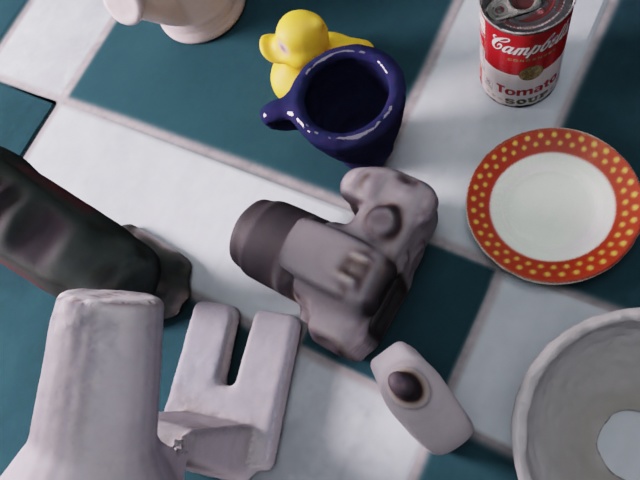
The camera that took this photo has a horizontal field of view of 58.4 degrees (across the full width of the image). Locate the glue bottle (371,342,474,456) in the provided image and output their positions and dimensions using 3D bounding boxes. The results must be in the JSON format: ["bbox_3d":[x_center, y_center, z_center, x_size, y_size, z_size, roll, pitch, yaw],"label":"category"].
[{"bbox_3d":[0.060,0.096,0.357,0.037,0.173,0.078,-37,66,0],"label":"glue bottle"}]

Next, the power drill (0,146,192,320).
[{"bbox_3d":[-0.198,-0.002,0.442,0.229,0.209,0.076,27,80,22],"label":"power drill"}]

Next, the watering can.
[{"bbox_3d":[-0.149,-0.277,0.532,0.100,0.194,0.173,-15,68,10],"label":"watering can"}]

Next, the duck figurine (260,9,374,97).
[{"bbox_3d":[-0.004,-0.170,0.515,0.104,0.086,0.077,-2,71,14],"label":"duck figurine"}]

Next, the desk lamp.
[{"bbox_3d":[-0.109,0.122,0.371,0.117,0.214,0.203,6,73,17],"label":"desk lamp"}]

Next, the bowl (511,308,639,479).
[{"bbox_3d":[0.205,0.131,0.360,0.167,0.075,0.167,-5,70,14],"label":"bowl"}]

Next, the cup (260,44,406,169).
[{"bbox_3d":[0.017,-0.096,0.478,0.117,0.095,0.091,-9,69,12],"label":"cup"}]

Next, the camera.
[{"bbox_3d":[0.004,0.002,0.445,0.136,0.101,0.143,25,79,22],"label":"camera"}]
